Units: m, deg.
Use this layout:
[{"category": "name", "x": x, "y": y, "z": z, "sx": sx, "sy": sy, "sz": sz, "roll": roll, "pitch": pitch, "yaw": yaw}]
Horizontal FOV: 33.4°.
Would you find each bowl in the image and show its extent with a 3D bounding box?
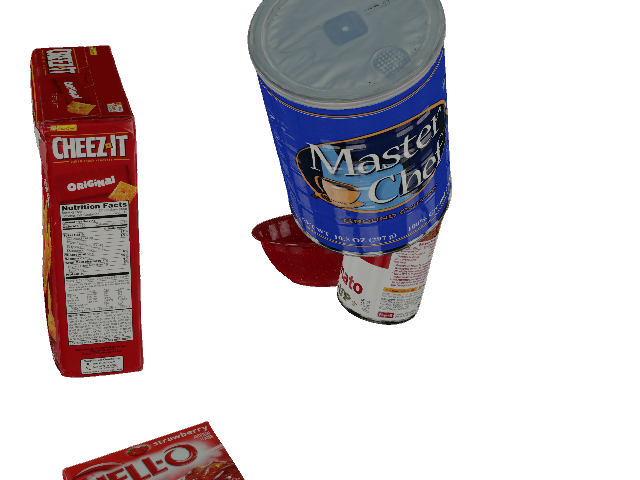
[{"category": "bowl", "x": 0.011, "y": 0.010, "z": 1.104, "sx": 0.162, "sy": 0.055, "sz": 0.162, "roll": -4, "pitch": 13, "yaw": 1}]

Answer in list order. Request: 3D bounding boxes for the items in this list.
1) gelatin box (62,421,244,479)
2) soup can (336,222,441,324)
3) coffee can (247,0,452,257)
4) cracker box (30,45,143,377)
[{"category": "gelatin box", "x": -0.089, "y": 0.141, "z": 0.585, "sx": 0.089, "sy": 0.030, "sz": 0.073, "roll": -15, "pitch": 28, "yaw": -20}, {"category": "soup can", "x": 0.054, "y": 0.004, "z": 0.813, "sx": 0.068, "sy": 0.102, "sz": 0.068, "roll": 9, "pitch": 31, "yaw": -5}, {"category": "coffee can", "x": 0.022, "y": -0.071, "z": 0.604, "sx": 0.103, "sy": 0.102, "sz": 0.140, "roll": 0, "pitch": -34, "yaw": 9}, {"category": "cracker box", "x": -0.185, "y": -0.025, "z": 0.836, "sx": 0.072, "sy": 0.214, "sz": 0.164, "roll": -5, "pitch": 29, "yaw": -15}]
